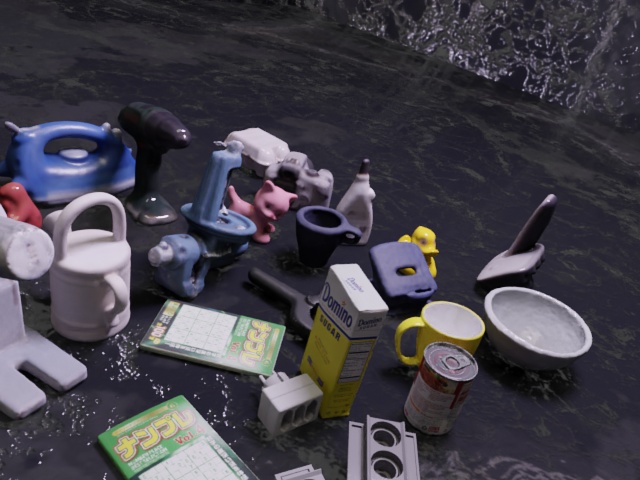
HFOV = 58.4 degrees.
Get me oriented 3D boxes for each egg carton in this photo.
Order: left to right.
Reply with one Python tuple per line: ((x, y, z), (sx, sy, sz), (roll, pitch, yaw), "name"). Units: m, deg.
((-0.141, -0.202, 1.310), (0.150, 0.069, 0.107), (31, 35, 28), "egg carton")

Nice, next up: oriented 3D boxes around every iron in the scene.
((-0.442, -0.156, 1.042), (0.259, 0.141, 0.118), (-16, 40, -40), "iron")

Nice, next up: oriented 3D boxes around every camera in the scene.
((-0.037, -0.134, 1.204), (0.143, 0.101, 0.137), (15, 30, 4), "camera")

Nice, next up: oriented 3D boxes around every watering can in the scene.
((-0.302, 0.024, 0.740), (0.172, 0.194, 0.101), (21, 31, 13), "watering can")

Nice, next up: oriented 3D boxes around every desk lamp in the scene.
((-0.366, 0.055, 0.643), (0.202, 0.213, 0.118), (25, 32, 19), "desk lamp")

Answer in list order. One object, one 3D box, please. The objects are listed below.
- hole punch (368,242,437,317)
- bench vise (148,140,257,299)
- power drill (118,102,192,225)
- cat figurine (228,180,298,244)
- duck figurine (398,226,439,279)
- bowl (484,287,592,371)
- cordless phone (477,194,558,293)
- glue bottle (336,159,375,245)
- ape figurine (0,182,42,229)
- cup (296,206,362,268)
((0.136, 0.063, 0.949), (0.109, 0.091, 0.100), (-6, 35, -29), "hole punch")
((-0.162, -0.030, 0.860), (0.121, 0.220, 0.207), (15, 30, 4), "bench vise")
((-0.290, -0.137, 1.003), (0.076, 0.208, 0.228), (-13, 39, -37), "power drill")
((-0.111, -0.062, 1.037), (0.127, 0.118, 0.067), (14, 30, 3), "cat figurine")
((0.181, 0.015, 1.053), (0.078, 0.086, 0.104), (-3, 34, -26), "duck figurine")
((0.327, 0.149, 0.894), (0.167, 0.075, 0.167), (10, 30, -6), "bowl")
((0.365, 0.009, 1.036), (0.094, 0.185, 0.148), (25, 32, 21), "cordless phone")
((0.069, -0.071, 1.066), (0.078, 0.173, 0.037), (4, 31, -15), "glue bottle")
((-0.478, -0.049, 0.896), (0.076, 0.092, 0.077), (-2, 33, -23), "ape figurine")
((0.009, 0.004, 0.996), (0.117, 0.095, 0.092), (16, 30, 6), "cup")
